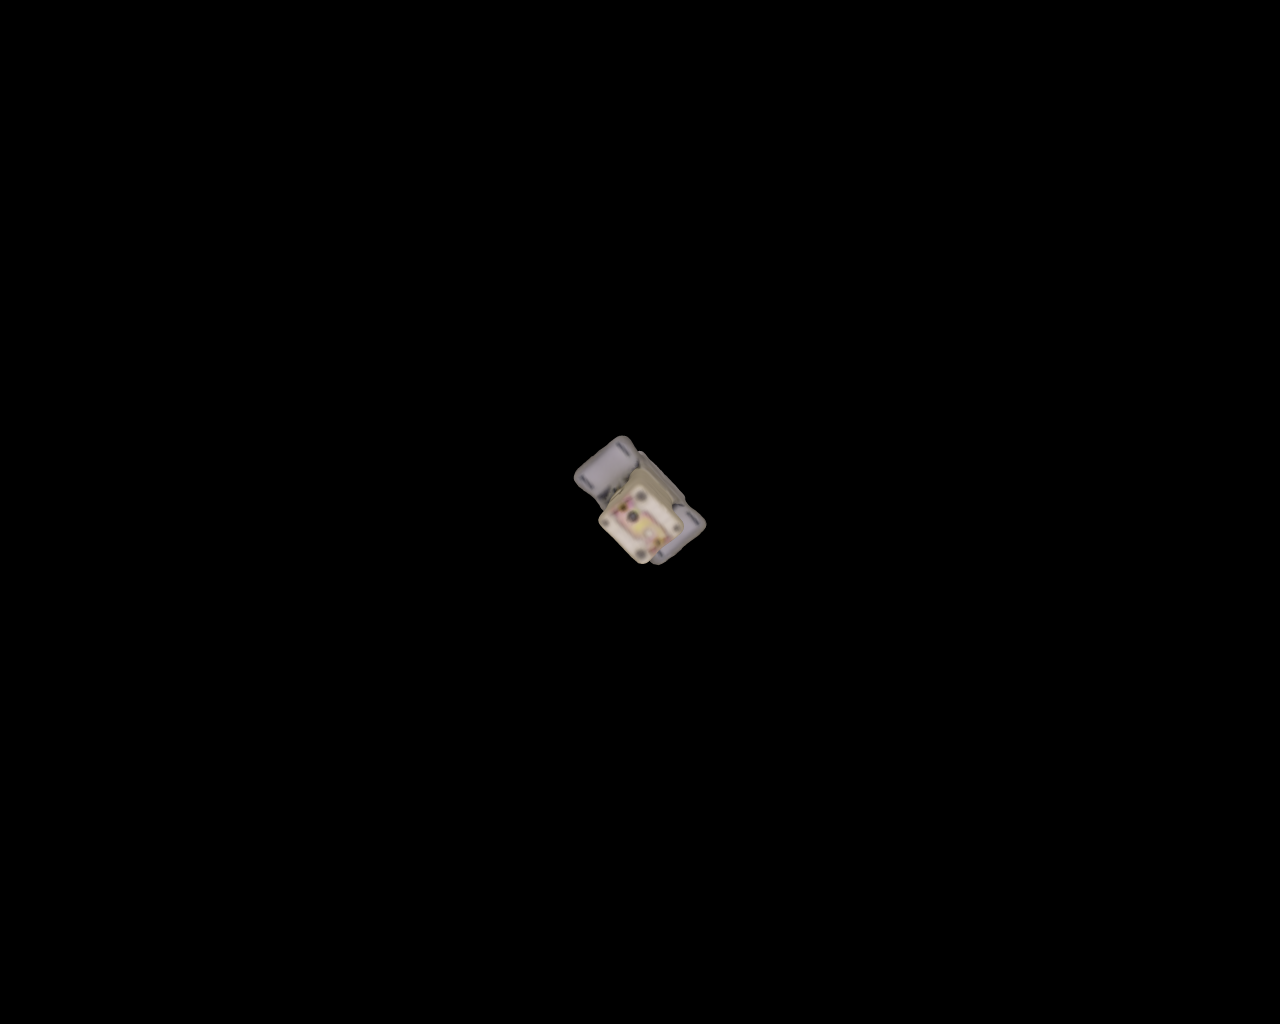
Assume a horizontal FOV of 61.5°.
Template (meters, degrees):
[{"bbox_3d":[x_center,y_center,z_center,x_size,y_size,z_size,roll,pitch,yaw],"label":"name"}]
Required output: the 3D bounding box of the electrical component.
[{"bbox_3d":[0.001,-0.003,0.650,0.042,0.081,0.064,-41,16,14],"label":"electrical component"}]
